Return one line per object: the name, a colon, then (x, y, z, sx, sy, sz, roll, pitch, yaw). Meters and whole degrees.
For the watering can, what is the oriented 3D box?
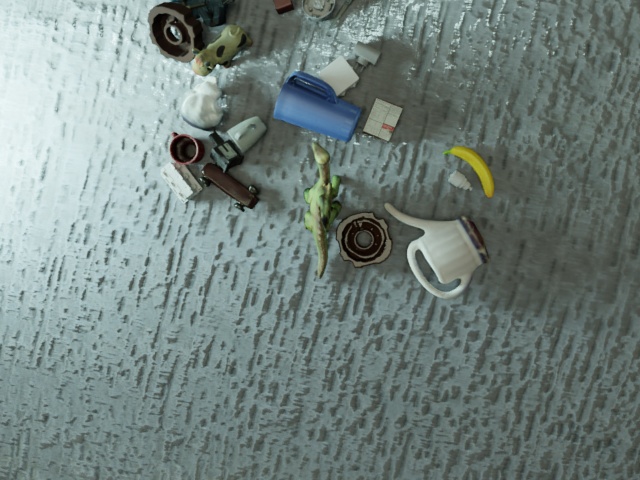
watering can: (0.352, 0.002, 1.516, 0.224, 0.104, 0.347, -29, 91, 7)

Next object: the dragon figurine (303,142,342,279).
dragon figurine: (0.005, -0.075, 1.485, 0.122, 0.243, 0.410, -2, 93, 2)

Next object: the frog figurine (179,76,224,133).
frog figurine: (-0.348, -0.417, 1.559, 0.138, 0.123, 0.157, 35, 110, 21)
